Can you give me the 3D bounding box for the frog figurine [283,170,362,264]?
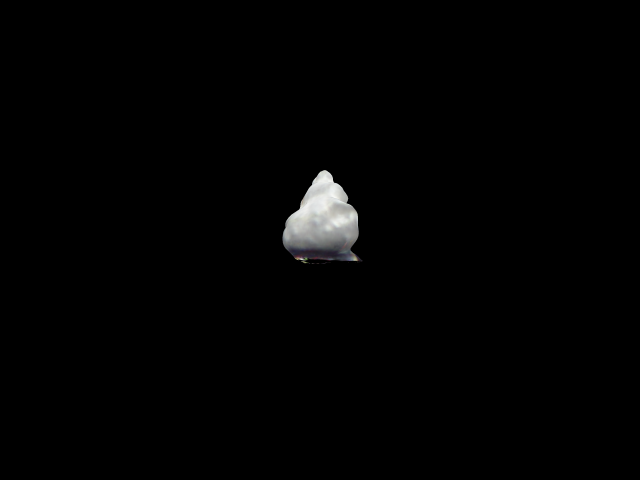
[{"bbox_3d":[0.003,-0.043,0.850,0.122,0.161,0.136,7,-11,-39],"label":"frog figurine"}]
